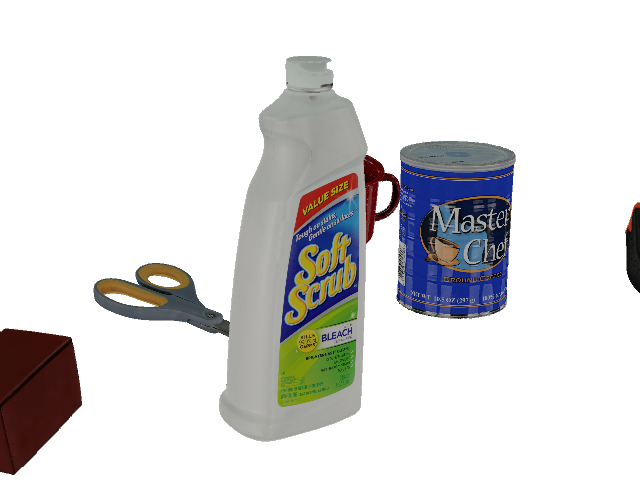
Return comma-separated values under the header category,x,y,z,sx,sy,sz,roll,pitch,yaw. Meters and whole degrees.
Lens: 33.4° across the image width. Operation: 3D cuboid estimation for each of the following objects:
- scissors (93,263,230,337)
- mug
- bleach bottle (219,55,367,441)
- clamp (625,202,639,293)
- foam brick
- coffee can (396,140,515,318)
category,x,y,z,sx,sy,sz,roll,pitch,yaw
scissors,-0.094,0.058,0.912,0.202,0.016,0.096,13,26,11
mug,0.031,-0.044,1.154,0.117,0.081,0.093,-7,31,-18
bleach bottle,-0.017,0.003,0.722,0.102,0.251,0.068,-10,21,-33
clamp,0.267,0.037,0.701,0.120,0.039,0.171,-2,45,-19
foam brick,-0.193,0.098,0.664,0.053,0.051,0.078,7,29,21
coffee can,0.122,-0.012,0.970,0.103,0.140,0.103,0,17,0
